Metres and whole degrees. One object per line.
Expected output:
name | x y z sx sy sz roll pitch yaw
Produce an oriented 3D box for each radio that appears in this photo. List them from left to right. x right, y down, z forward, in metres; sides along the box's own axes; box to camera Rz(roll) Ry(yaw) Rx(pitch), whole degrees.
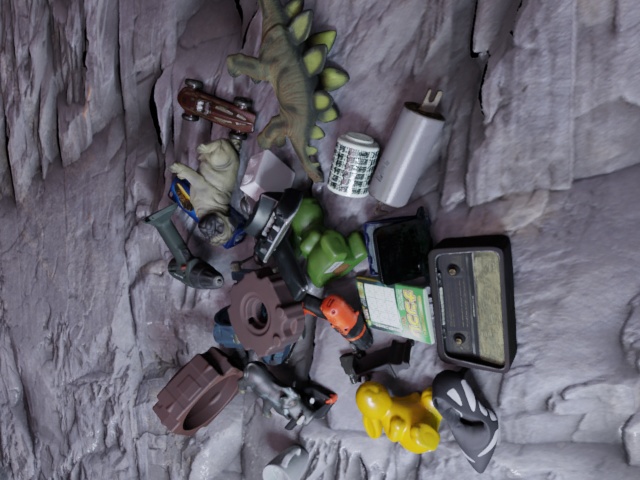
radio | 0.268 0.108 0.939 0.131 0.073 0.229 1 106 32

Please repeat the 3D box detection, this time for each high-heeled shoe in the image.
high-heeled shoe | 0.261 0.345 0.980 0.086 0.145 0.248 -9 99 35

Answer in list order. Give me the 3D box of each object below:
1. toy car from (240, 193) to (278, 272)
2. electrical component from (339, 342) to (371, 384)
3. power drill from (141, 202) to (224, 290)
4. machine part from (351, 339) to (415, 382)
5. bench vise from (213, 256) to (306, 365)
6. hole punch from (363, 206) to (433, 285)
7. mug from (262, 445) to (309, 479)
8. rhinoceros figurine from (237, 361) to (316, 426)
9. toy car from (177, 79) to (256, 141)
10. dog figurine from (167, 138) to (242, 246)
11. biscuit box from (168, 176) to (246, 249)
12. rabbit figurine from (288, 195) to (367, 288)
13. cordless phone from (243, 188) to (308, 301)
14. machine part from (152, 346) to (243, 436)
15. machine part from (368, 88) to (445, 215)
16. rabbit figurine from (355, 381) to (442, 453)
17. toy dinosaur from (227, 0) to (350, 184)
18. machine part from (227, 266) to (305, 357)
toy car | -0.113 -0.024 1.146 0.074 0.056 0.201 -7 104 27
electrical component | 0.072 0.261 1.145 0.063 0.021 0.094 -18 96 36
power drill | -0.310 0.018 1.224 0.232 0.086 0.207 -4 122 58
machine part | 0.123 0.243 1.072 0.139 0.084 0.039 -25 118 32
bench vise | -0.146 0.160 1.192 0.224 0.129 0.240 2 111 29
hole punch | 0.142 0.014 0.982 0.092 0.116 0.142 -160 60 -74
mug | -0.073 0.529 1.274 0.081 0.107 0.109 22 113 23
rhinoceros figurine | -0.093 0.338 1.193 0.190 0.073 0.112 39 130 3
toy car | -0.222 -0.274 1.133 0.202 0.053 0.089 27 115 24
dog figurine | -0.202 -0.102 1.130 0.172 0.121 0.190 -35 86 9
biscuit box | -0.251 -0.068 1.214 0.203 0.059 0.062 40 123 15
rabbit figurine | -0.002 -0.003 1.069 0.159 0.121 0.170 -50 59 41
cordless phone | -0.058 0.009 0.997 0.146 0.089 0.184 -56 51 40
machine part | -0.281 0.356 1.270 0.087 0.201 0.201 39 77 23
machine part | 0.146 -0.146 0.928 0.079 0.079 0.243 33 121 19
rabbit figurine | 0.144 0.334 1.064 0.173 0.122 0.162 29 150 -6
toy dinosaur | -0.060 -0.325 0.987 0.199 0.105 0.470 -11 109 27
machine part | -0.112 0.143 1.065 0.180 0.056 0.179 7 101 41
